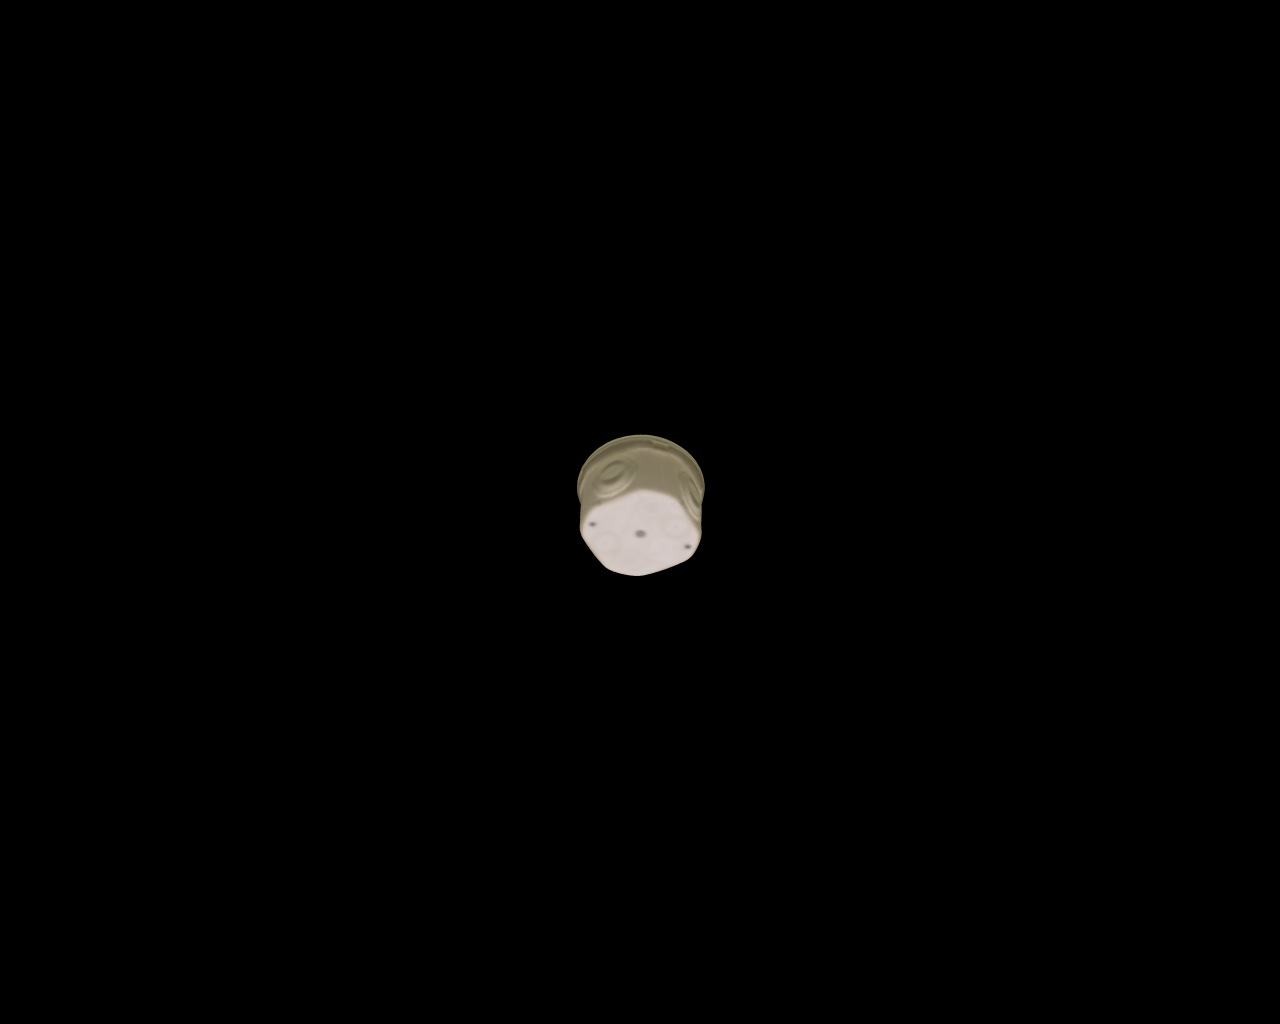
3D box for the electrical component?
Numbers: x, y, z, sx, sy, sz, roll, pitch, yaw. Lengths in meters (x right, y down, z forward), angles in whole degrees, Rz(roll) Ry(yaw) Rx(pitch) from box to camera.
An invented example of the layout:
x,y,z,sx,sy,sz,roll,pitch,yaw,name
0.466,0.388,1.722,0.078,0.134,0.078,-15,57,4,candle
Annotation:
x,y,z,sx,sy,sz,roll,pitch,yaw,name
0.001,-0.003,0.650,0.080,0.080,0.051,0,41,0,electrical component
